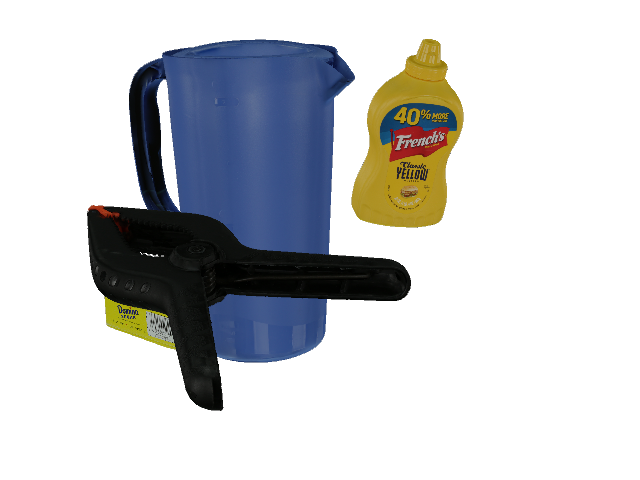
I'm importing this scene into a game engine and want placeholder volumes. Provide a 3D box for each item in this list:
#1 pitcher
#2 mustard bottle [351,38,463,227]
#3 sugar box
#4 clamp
[{"bbox_3d":[-0.061,-0.035,0.839,0.144,0.243,0.149,-7,16,-22],"label":"pitcher"},{"bbox_3d":[0.093,-0.109,1.075,0.096,0.192,0.058,3,27,-12],"label":"mustard bottle"},{"bbox_3d":[-0.130,0.046,1.099,0.093,0.048,0.176,16,32,25],"label":"sugar box"},{"bbox_3d":[-0.062,0.019,0.642,0.164,0.036,0.210,-21,34,-36],"label":"clamp"}]
